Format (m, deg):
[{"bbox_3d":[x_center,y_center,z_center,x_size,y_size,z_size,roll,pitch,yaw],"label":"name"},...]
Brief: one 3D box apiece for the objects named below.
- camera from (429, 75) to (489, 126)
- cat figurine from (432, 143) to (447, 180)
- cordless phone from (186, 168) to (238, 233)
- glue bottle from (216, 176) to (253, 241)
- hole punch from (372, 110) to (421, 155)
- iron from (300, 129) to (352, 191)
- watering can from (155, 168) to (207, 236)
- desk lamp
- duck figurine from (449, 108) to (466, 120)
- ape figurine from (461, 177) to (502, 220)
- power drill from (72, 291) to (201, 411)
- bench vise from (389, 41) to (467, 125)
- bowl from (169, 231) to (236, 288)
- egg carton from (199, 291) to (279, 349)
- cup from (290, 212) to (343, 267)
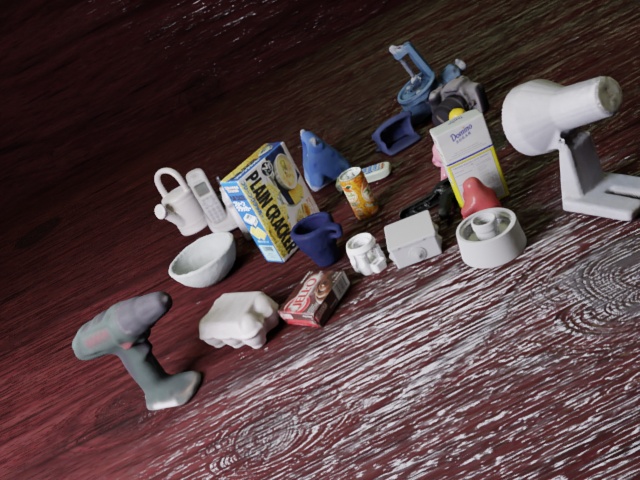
[{"bbox_3d":[0.324,-0.340,1.434,0.142,0.101,0.137,8,43,49],"label":"camera"},{"bbox_3d":[0.267,-0.185,1.196,0.067,0.118,0.128,-17,29,20],"label":"cat figurine"},{"bbox_3d":[-0.251,-0.117,1.487,0.147,0.185,0.094,-28,27,1],"label":"cordless phone"},{"bbox_3d":[-0.208,-0.083,1.402,0.037,0.173,0.078,-29,27,-2],"label":"glue bottle"},{"bbox_3d":[0.186,-0.281,1.470,0.109,0.091,0.101,-31,27,-6],"label":"hole punch"},{"bbox_3d":[-0.012,-0.232,1.514,0.118,0.142,0.257,-30,27,-3],"label":"iron"},{"bbox_3d":[-0.394,-0.113,1.605,0.101,0.194,0.173,-22,27,12],"label":"watering can"},{"bbox_3d":[0.409,-0.156,0.905,0.118,0.214,0.202,-38,28,-19],"label":"desk lamp"},{"bbox_3d":[0.324,-0.264,1.317,0.077,0.086,0.104,-25,27,5],"label":"duck figurine"},{"bbox_3d":[0.280,-0.073,1.015,0.078,0.092,0.076,-31,27,-6],"label":"ape figurine"},{"bbox_3d":[-0.295,0.188,0.967,0.229,0.209,0.075,-16,29,22],"label":"power drill"},{"bbox_3d":[0.277,-0.442,1.525,0.208,0.220,0.121,-37,28,-17],"label":"bench vise"},{"bbox_3d":[-0.255,0.057,1.309,0.167,0.075,0.167,-22,27,12],"label":"bowl"},{"bbox_3d":[-0.148,0.148,1.054,0.149,0.069,0.107,-8,33,35],"label":"egg carton"},{"bbox_3d":[0.010,0.004,1.130,0.117,0.095,0.092,-2,37,41],"label":"cup"}]
